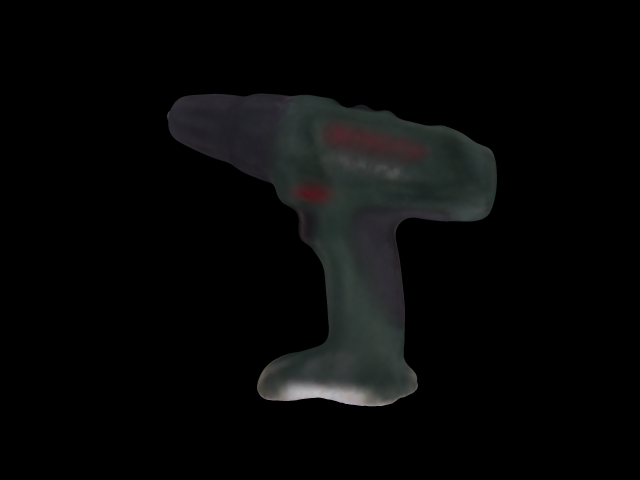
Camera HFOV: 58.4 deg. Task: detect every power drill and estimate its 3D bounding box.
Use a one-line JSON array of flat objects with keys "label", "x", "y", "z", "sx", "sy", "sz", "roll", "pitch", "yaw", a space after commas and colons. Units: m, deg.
[{"label": "power drill", "x": 0.004, "y": 0.001, "z": 0.400, "sx": 0.229, "sy": 0.208, "sz": 0.076, "roll": 0, "pitch": 4, "yaw": 7}]
